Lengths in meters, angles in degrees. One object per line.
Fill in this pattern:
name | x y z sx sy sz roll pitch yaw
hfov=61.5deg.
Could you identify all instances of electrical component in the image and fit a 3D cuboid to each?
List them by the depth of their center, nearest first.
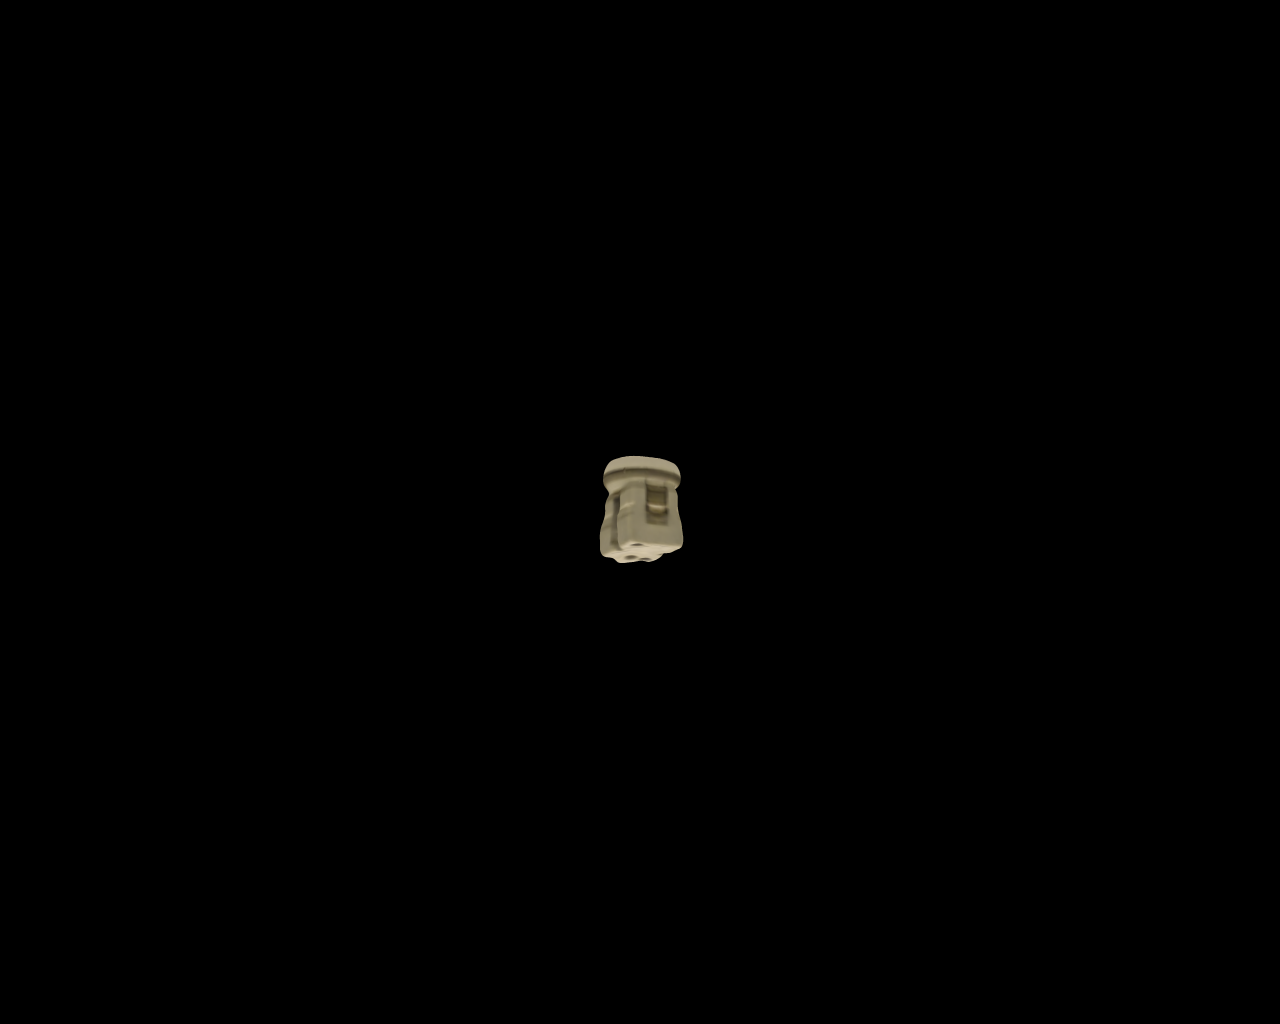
electrical component | 0.001 -0.003 0.650 0.048 0.055 0.066 8 -18 -27
